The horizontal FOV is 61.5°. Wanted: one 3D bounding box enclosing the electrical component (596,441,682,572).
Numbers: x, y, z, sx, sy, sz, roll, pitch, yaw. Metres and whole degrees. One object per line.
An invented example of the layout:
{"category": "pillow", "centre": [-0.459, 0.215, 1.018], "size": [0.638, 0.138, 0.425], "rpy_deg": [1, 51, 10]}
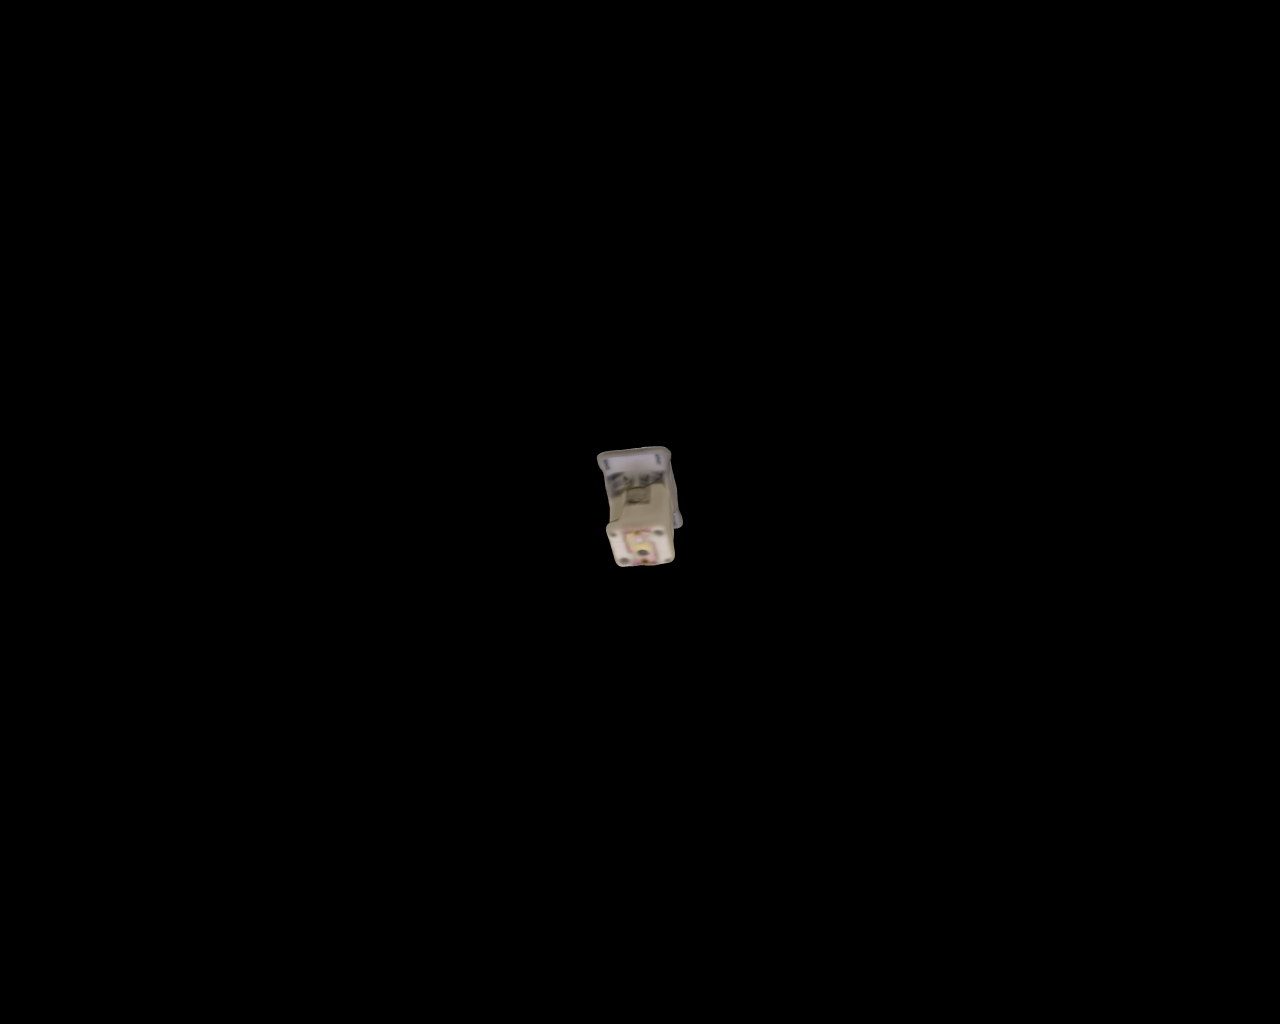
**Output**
{"category": "electrical component", "centre": [0.001, -0.003, 0.650], "size": [0.042, 0.064, 0.081], "rpy_deg": [-6, -36, 8]}
